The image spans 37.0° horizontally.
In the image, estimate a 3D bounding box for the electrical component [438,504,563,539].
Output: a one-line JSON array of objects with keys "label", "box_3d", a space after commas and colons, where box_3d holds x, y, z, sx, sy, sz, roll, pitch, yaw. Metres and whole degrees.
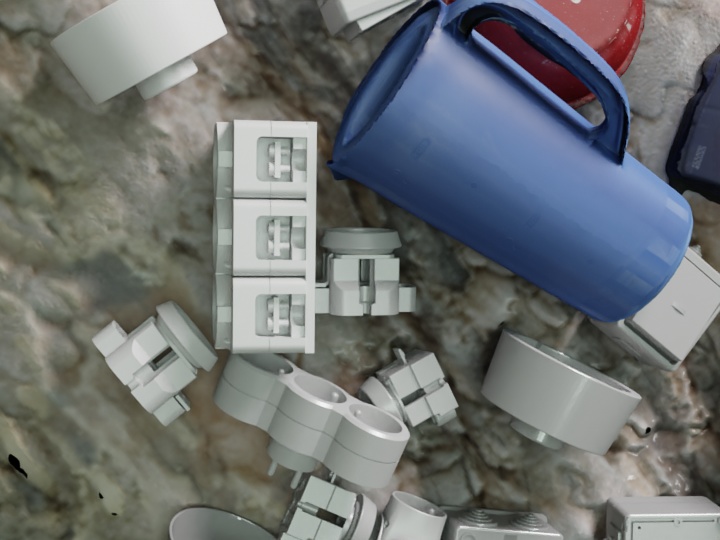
[{"label": "electrical component", "box_3d": [0.099, 0.226, 0.797, 0.100, 0.048, 0.099, 7, 92, -11]}]

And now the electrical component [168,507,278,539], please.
[{"label": "electrical component", "box_3d": [-0.088, 0.212, 0.736, 0.099, 0.099, 0.064, 13, 97, -12]}]

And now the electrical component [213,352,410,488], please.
[{"label": "electrical component", "box_3d": [-0.041, 0.114, 0.741, 0.138, 0.052, 0.073, 26, 102, 15]}]

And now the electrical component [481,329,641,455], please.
[{"label": "electrical component", "box_3d": [0.138, 0.093, 0.770, 0.108, 0.108, 0.060, 25, 94, -12]}]

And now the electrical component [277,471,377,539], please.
[{"label": "electrical component", "box_3d": [-0.022, 0.177, 0.771, 0.055, 0.048, 0.066, 25, 78, -8]}]

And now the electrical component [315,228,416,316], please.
[{"label": "electrical component", "box_3d": [0.000, 0.000, 0.760, 0.078, 0.058, 0.057, 0, 97, -11]}]

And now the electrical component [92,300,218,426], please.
[{"label": "electrical component", "box_3d": [-0.135, 0.058, 0.737, 0.057, 0.058, 0.078, -39, 100, -4]}]

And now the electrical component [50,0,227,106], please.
[{"label": "electrical component", "box_3d": [-0.138, -0.146, 0.700, 0.108, 0.108, 0.060, -31, 105, -8]}]

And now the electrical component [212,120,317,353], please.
[{"label": "electrical component", "box_3d": [-0.067, -0.023, 0.728, 0.062, 0.089, 0.150, 0, 93, -11]}]

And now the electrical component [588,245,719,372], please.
[{"label": "electrical component", "box_3d": [0.230, 0.020, 0.804, 0.062, 0.061, 0.096, 39, 86, -11]}]

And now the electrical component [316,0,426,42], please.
[{"label": "electrical component", "box_3d": [0.019, -0.204, 0.748, 0.096, 0.062, 0.061, -24, 98, -9]}]

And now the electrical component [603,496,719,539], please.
[{"label": "electrical component", "box_3d": [0.225, 0.207, 0.818, 0.096, 0.061, 0.061, 0, 94, -3]}]

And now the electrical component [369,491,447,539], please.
[{"label": "electrical component", "box_3d": [0.030, 0.206, 0.764, 0.044, 0.079, 0.077, 22, 93, -5]}]

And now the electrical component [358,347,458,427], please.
[{"label": "electrical component", "box_3d": [0.032, 0.091, 0.778, 0.055, 0.048, 0.066, -28, 98, -16]}]
